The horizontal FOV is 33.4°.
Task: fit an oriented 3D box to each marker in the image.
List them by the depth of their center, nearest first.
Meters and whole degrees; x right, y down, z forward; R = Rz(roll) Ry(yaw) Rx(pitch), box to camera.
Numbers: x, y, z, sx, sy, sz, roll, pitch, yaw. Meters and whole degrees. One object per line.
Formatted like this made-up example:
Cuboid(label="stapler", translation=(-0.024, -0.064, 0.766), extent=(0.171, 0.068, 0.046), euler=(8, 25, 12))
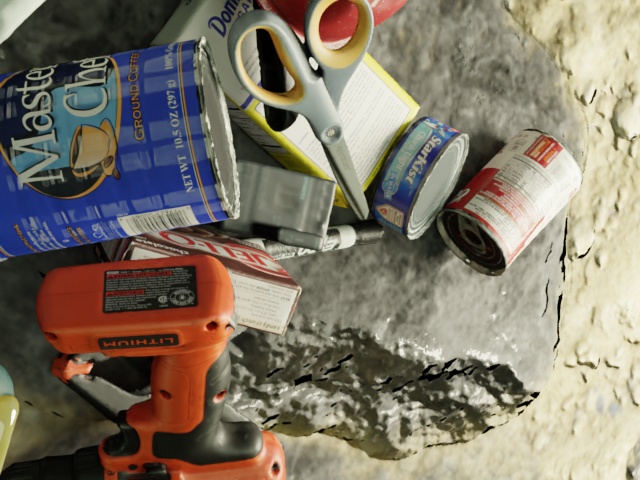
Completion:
Cuboid(label="marker", translation=(-0.005, 0.001, 0.763), extent=(0.120, 0.020, 0.020), euler=(-9, 104, -31))

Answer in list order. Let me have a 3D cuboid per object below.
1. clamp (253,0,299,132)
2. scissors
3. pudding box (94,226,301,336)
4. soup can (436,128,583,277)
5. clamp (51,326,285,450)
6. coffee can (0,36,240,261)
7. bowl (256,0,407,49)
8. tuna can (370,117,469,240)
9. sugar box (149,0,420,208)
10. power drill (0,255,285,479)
Cuboid(label="clamp", translation=(-0.033, -0.182, 0.651), extent=(0.164, 0.036, 0.210), euler=(41, 70, -38))
Cuboid(label="scissors", translation=(0.017, -0.086, 0.662), extent=(0.096, 0.016, 0.201), euler=(-38, 140, 9))
Cuboid(label="pudding box", translation=(-0.078, 0.018, 0.665), extent=(0.113, 0.090, 0.039), euler=(14, 100, -23))
Cuboid(label="soup can", translation=(0.148, -0.030, 0.830), extent=(0.102, 0.069, 0.068), euler=(-45, 119, -20))
Cuboid(label="clamp", translation=(-0.089, 0.077, 0.712), extent=(0.171, 0.039, 0.120), euler=(16, 73, -33))
Cuboid(label="coffee can", translation=(-0.123, -0.050, 0.591), extent=(0.140, 0.103, 0.103), euler=(-10, 106, 2))
Cuboid(label="bowl", translation=(0.024, -0.194, 0.641), extent=(0.161, 0.055, 0.162), euler=(-14, 109, -47))
Cuboid(label="tuna can", translation=(0.072, -0.045, 0.771), extent=(0.086, 0.034, 0.086), euler=(-51, 161, -27))
Cuboid(label="sugar box", translation=(-0.020, -0.109, 0.719), extent=(0.176, 0.048, 0.093), euler=(41, 75, -28))
Cuboid(label="power drill", translation=(-0.114, 0.098, 0.626), extent=(0.184, 0.057, 0.188), euler=(-6, 131, -7))
